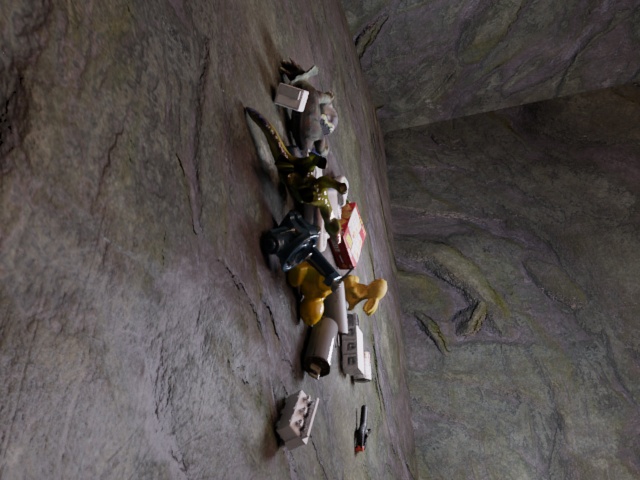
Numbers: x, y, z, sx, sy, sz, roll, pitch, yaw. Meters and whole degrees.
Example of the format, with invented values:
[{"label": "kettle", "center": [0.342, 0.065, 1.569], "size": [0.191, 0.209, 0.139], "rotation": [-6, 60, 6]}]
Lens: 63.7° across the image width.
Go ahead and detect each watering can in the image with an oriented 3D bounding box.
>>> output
[{"label": "watering can", "center": [0.005, -0.082, 1.625], "size": [0.349, 0.104, 0.223], "rotation": [-52, 143, -84]}]

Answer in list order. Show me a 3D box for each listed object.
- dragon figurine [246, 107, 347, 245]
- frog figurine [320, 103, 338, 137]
[{"label": "dragon figurine", "center": [-0.065, -0.160, 1.362], "size": [0.410, 0.123, 0.240], "rotation": [51, -17, 1]}, {"label": "frog figurine", "center": [-0.005, -0.442, 1.805], "size": [0.134, 0.123, 0.163], "rotation": [114, -27, -49]}]
